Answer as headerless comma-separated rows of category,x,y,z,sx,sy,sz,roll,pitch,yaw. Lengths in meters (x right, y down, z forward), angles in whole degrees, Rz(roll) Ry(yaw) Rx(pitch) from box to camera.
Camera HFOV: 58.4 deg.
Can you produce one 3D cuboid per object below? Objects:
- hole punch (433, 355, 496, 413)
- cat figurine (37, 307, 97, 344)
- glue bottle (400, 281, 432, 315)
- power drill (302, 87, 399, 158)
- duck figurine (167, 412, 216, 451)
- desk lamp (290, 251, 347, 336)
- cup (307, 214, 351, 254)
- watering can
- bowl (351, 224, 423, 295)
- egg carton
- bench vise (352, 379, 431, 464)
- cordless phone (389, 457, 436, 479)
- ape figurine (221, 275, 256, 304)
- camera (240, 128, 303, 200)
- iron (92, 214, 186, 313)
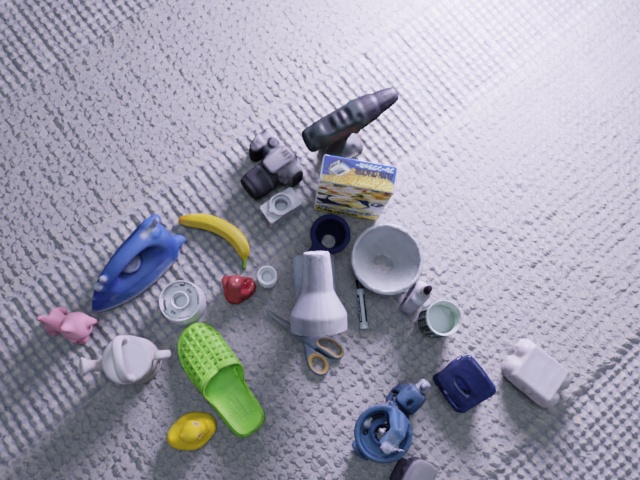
hole punch,0.320,0.322,1.272,0.101,0.091,0.108,-35,82,-11
cat figurine,-0.538,0.182,1.225,0.128,0.117,0.067,14,76,-1
glue bottle,0.221,0.121,1.268,0.037,0.173,0.078,31,77,4
power drill,0.065,-0.257,1.326,0.230,0.208,0.075,-28,80,-10
duck figurine,-0.274,0.407,1.209,0.104,0.086,0.077,-19,79,-8
desk lamp,-0.010,0.111,1.232,0.118,0.213,0.203,-3,77,-5
cup,0.012,0.005,1.319,0.091,0.095,0.118,43,78,6
watering can,-0.402,0.251,1.180,0.173,0.194,0.101,-30,81,-10
bowl,0.150,0.050,1.330,0.167,0.074,0.167,1,77,-4
egg carton,0.489,0.303,1.300,0.150,0.069,0.107,38,77,5
bench vise,0.148,0.367,1.182,0.121,0.219,0.207,26,76,2
cordless phone,0.194,0.526,1.166,0.094,0.185,0.148,26,76,2
ape figurine,-0.187,0.103,1.283,0.078,0.092,0.076,33,77,4
camera,-0.128,-0.173,1.347,0.137,0.101,0.143,-39,82,-11
iron,-0.421,0.054,1.251,0.118,0.141,0.258,39,77,5
